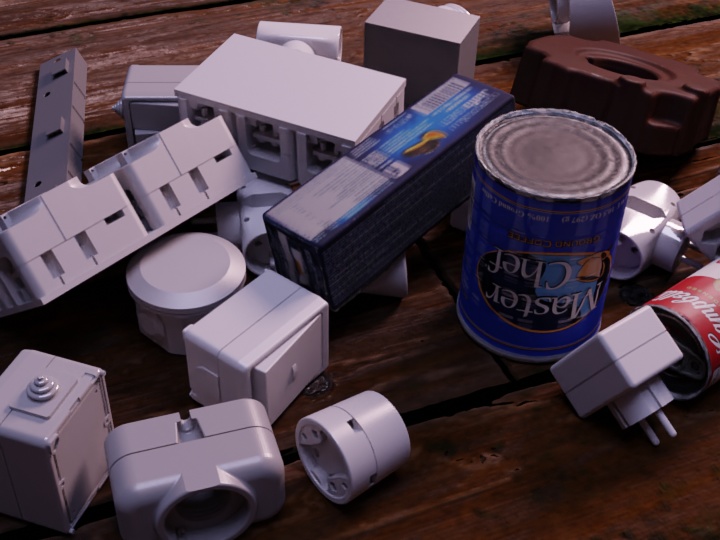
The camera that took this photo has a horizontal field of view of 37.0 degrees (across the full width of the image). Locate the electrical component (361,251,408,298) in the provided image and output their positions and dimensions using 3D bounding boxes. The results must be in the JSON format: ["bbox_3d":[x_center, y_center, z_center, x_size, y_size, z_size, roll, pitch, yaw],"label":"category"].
[{"bbox_3d":[0.000,0.000,0.770,0.065,0.044,0.044,-4,40,0],"label":"electrical component"}]

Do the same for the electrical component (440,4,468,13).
[{"bbox_3d":[0.078,-0.232,1.043,0.043,0.043,0.081,32,49,31],"label":"electrical component"}]

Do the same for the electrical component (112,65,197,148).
[{"bbox_3d":[-0.161,-0.131,0.901,0.096,0.061,0.061,0,40,-2],"label":"electrical component"}]

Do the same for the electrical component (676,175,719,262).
[{"bbox_3d":[0.273,-0.037,0.784,0.083,0.047,0.075,40,32,-26],"label":"electrical component"}]

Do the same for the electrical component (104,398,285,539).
[{"bbox_3d":[-0.093,0.119,0.615,0.095,0.053,0.059,-11,42,-14],"label":"electrical component"}]

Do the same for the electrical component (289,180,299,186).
[{"bbox_3d":[-0.076,-0.107,0.890,0.043,0.043,0.081,-25,47,-28],"label":"electrical component"}]

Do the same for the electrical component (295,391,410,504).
[{"bbox_3d":[-0.003,0.103,0.637,0.047,0.055,0.055,-24,46,-32],"label":"electrical component"}]

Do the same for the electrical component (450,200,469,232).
[{"bbox_3d":[0.142,-0.063,0.836,0.109,0.056,0.108,23,45,23],"label":"electrical component"}]

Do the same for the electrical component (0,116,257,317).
[{"bbox_3d":[-0.180,-0.042,0.756,0.186,0.060,0.105,-36,14,-36],"label":"electrical component"}]

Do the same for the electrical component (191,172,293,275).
[{"bbox_3d":[-0.086,-0.034,0.804,0.079,0.043,0.077,-5,40,-7],"label":"electrical component"}]

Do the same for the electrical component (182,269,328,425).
[{"bbox_3d":[-0.058,0.049,0.692,0.061,0.061,0.096,28,47,27],"label":"electrical component"}]

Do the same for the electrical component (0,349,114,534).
[{"bbox_3d":[-0.182,0.092,0.611,0.061,0.096,0.061,13,41,14],"label":"electrical component"}]

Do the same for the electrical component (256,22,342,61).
[{"bbox_3d":[-0.058,-0.198,0.999,0.077,0.043,0.079,4,40,3],"label":"electrical component"}]

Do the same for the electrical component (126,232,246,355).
[{"bbox_3d":[-0.118,0.015,0.739,0.080,0.051,0.080,1,40,-1],"label":"electrical component"}]

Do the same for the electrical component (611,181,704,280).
[{"bbox_3d":[0.222,-0.023,0.801,0.079,0.043,0.077,27,46,23],"label":"electrical component"}]

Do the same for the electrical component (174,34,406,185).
[{"bbox_3d":[-0.051,-0.115,0.818,0.150,0.061,0.089,18,46,18],"label":"electrical component"}]

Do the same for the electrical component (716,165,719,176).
[{"bbox_3d":[0.325,-0.092,0.880,0.047,0.055,0.055,23,45,18],"label":"electrical component"}]

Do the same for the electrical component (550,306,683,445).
[{"bbox_3d":[0.170,0.074,0.675,0.047,0.065,0.076,-25,76,-28],"label":"electrical component"}]

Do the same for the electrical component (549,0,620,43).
[{"bbox_3d":[0.219,-0.261,1.045,0.064,0.099,0.099,-7,41,0],"label":"electrical component"}]
